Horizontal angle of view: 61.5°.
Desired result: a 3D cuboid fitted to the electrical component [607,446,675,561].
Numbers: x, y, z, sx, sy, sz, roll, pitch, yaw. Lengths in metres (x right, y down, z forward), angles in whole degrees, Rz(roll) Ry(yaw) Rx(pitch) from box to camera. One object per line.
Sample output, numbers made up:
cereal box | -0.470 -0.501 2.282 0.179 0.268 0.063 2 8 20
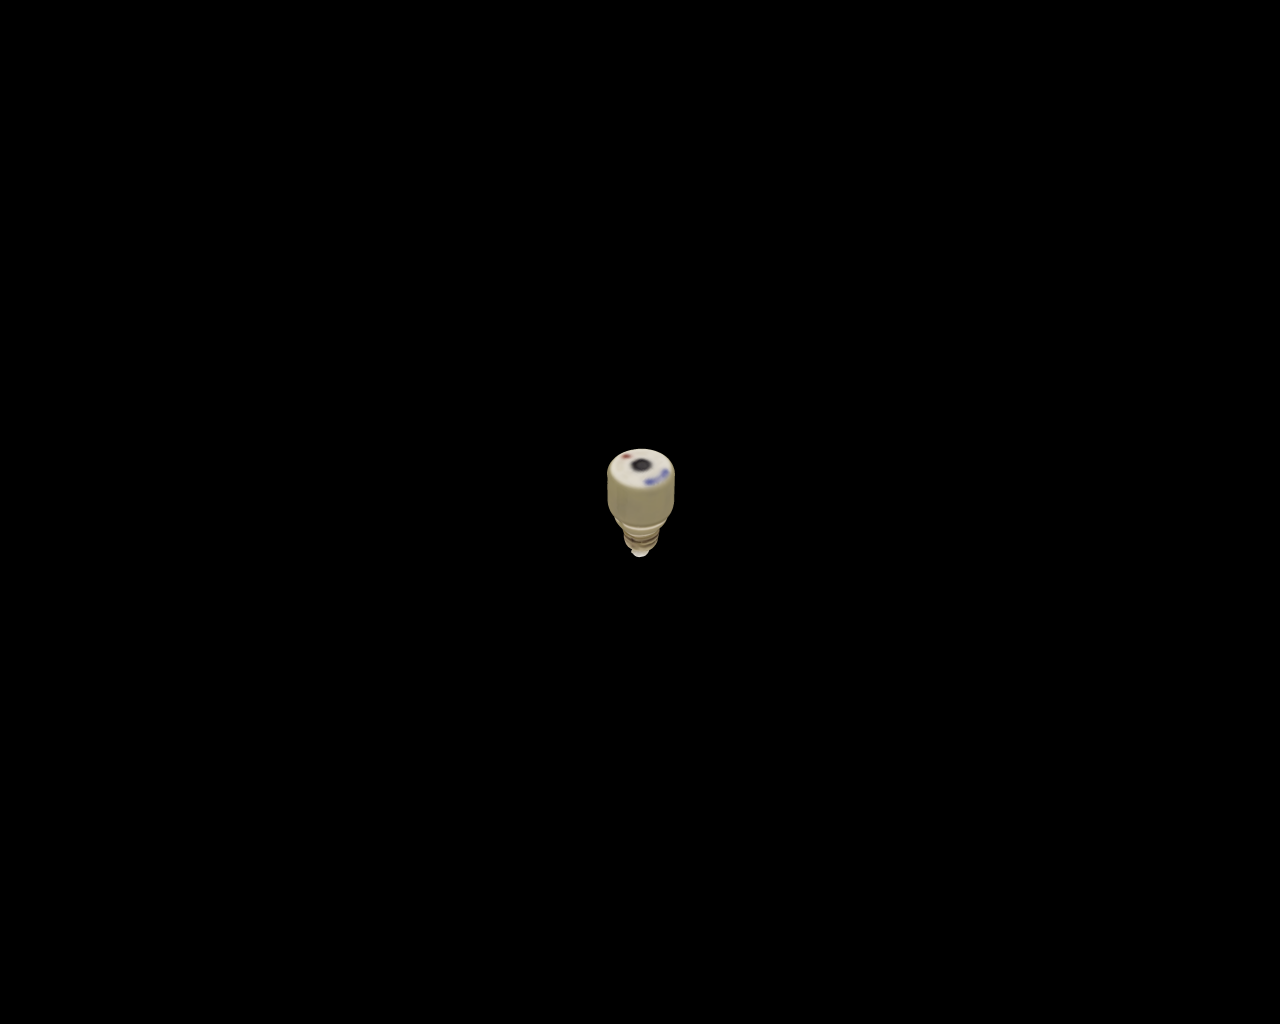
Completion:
electrical component | 0.001 -0.003 0.650 0.040 0.078 0.040 0 42 0
